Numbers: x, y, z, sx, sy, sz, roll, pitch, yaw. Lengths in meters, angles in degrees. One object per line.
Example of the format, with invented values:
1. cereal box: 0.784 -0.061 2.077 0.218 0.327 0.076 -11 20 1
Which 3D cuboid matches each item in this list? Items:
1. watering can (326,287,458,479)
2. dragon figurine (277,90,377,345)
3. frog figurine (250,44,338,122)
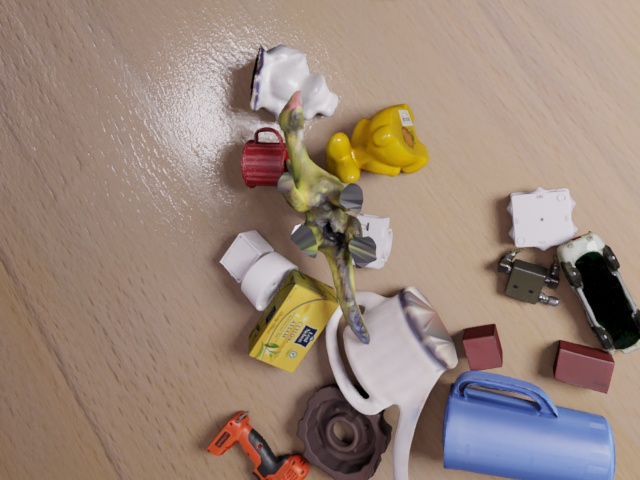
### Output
1. watering can: 0.134 0.228 0.868 0.222 0.103 0.354 -38 60 21
2. dragon figurine: 0.003 -0.044 0.873 0.122 0.247 0.403 -15 112 -3
3. frog figurine: -0.046 -0.283 0.952 0.159 0.122 0.138 8 88 -15
